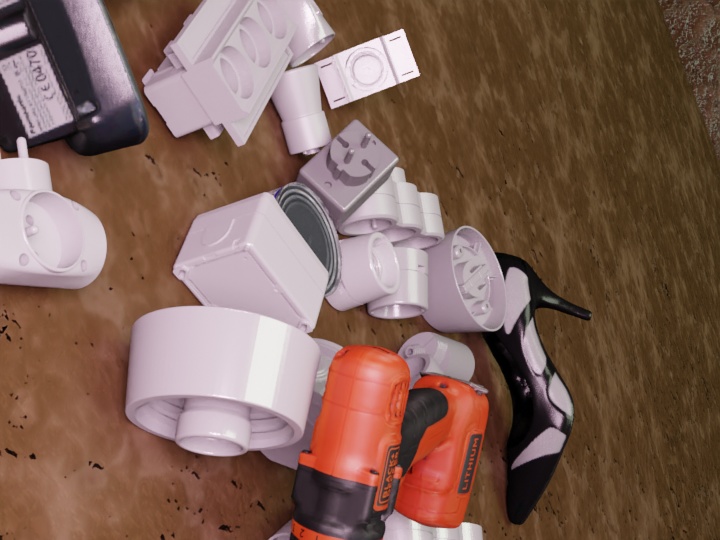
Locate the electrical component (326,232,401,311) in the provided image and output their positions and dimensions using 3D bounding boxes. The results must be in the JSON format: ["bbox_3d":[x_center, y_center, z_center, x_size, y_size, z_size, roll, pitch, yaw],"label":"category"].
[{"bbox_3d":[0.000,0.000,0.843,0.055,0.047,0.055,38,44,-49],"label":"electrical component"}]

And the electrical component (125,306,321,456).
[{"bbox_3d":[-0.078,0.069,0.599,0.108,0.108,0.060,38,49,-49],"label":"electrical component"}]

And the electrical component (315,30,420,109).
[{"bbox_3d":[0.006,-0.173,0.928,0.064,0.081,0.042,-79,149,-81],"label":"electrical component"}]

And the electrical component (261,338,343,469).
[{"bbox_3d":[-0.032,0.089,0.702,0.051,0.080,0.080,-46,116,-54],"label":"electrical component"}]

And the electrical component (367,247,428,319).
[{"bbox_3d":[0.030,0.012,0.887,0.055,0.055,0.047,25,58,-56],"label":"electrical component"}]

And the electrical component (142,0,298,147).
[{"bbox_3d":[-0.094,-0.144,0.729,0.078,0.063,0.121,57,31,-29],"label":"electrical component"}]

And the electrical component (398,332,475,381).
[{"bbox_3d":[0.062,0.076,0.922,0.081,0.043,0.043,23,56,-57],"label":"electrical component"}]

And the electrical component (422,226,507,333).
[{"bbox_3d":[0.095,0.011,0.986,0.099,0.064,0.099,14,70,-43],"label":"electrical component"}]

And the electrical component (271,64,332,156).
[{"bbox_3d":[-0.046,-0.122,0.833,0.044,0.044,0.065,-32,108,-62],"label":"electrical component"}]

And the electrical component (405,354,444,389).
[{"bbox_3d":[0.056,0.128,0.833,0.073,0.052,0.138,55,12,-19],"label":"electrical component"}]

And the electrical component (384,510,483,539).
[{"bbox_3d":[0.049,0.193,0.824,0.138,0.052,0.073,34,47,-51],"label":"electrical component"}]

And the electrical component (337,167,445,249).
[{"bbox_3d":[0.023,-0.064,0.915,0.138,0.052,0.073,15,63,-59],"label":"electrical component"}]

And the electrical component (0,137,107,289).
[{"bbox_3d":[-0.172,-0.031,0.541,0.077,0.044,0.079,8,68,-61],"label":"electrical component"}]

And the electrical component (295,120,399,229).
[{"bbox_3d":[-0.007,-0.079,0.807,0.047,0.076,0.065,43,68,5],"label":"electrical component"}]

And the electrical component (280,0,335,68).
[{"bbox_3d":[-0.057,-0.200,0.841,0.077,0.044,0.079,54,5,-2],"label":"electrical component"}]

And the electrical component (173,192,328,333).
[{"bbox_3d":[-0.065,0.003,0.704,0.096,0.062,0.061,54,33,-33],"label":"electrical component"}]

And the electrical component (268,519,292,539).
[{"bbox_3d":[-0.026,0.175,0.704,0.081,0.043,0.043,-27,100,-63],"label":"electrical component"}]
